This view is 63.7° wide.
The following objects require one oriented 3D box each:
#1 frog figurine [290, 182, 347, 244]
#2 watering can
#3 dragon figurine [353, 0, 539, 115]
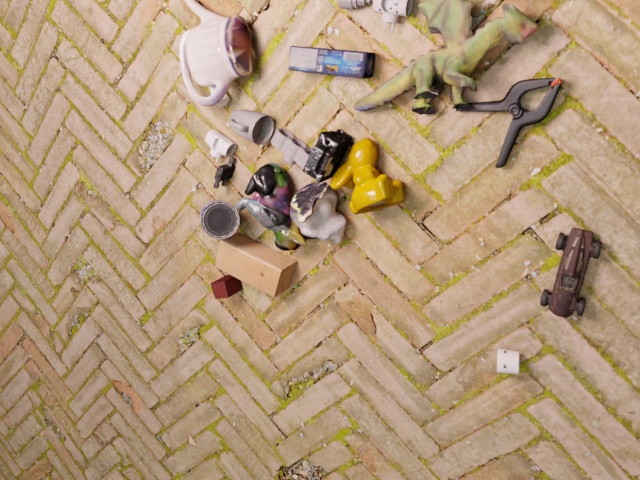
[{"bbox_3d":[0.004,-0.066,1.313,0.123,0.157,0.139,5,65,37],"label":"frog figurine"},{"bbox_3d":[-0.281,-0.527,1.336,0.224,0.104,0.347,-5,93,28],"label":"watering can"},{"bbox_3d":[0.247,-0.405,1.105,0.410,0.122,0.243,6,88,36],"label":"dragon figurine"}]
